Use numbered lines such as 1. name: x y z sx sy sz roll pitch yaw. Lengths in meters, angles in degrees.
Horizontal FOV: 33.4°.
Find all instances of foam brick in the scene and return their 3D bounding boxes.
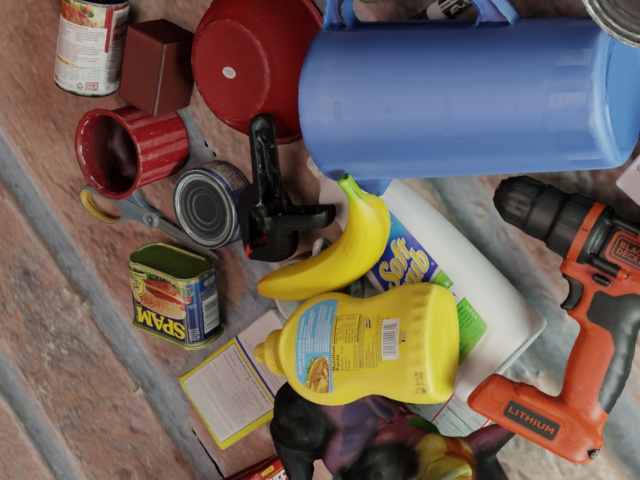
1. foam brick: -0.158 -0.170 1.050 0.051 0.052 0.078 29 122 26

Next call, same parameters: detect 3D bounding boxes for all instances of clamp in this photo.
1. clamp: -0.047 -0.039 0.994 0.120 0.039 0.172 65 151 12

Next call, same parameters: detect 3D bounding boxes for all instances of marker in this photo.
1. marker: 0.114 -0.195 0.851 0.121 0.020 0.020 -28 89 41

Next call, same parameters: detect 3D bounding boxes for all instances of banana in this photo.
1. banana: 0.010 0.010 0.918 0.069 0.037 0.198 37 140 -2

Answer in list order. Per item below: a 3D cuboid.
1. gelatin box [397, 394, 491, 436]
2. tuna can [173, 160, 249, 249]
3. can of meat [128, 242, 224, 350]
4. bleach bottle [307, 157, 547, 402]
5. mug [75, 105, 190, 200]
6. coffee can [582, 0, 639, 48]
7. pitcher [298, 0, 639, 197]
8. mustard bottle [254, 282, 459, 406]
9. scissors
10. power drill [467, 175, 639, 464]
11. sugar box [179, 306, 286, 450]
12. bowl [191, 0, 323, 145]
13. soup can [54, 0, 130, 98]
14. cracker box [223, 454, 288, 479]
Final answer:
1. gelatin box: 0.117 0.154 0.977 0.073 0.030 0.089 44 131 16
2. tuna can: -0.107 -0.035 1.075 0.086 0.033 0.086 15 116 33
3. can of meat: -0.153 0.057 1.124 0.102 0.057 0.084 18 124 32
4. bleach bottle: 0.076 0.016 0.935 0.251 0.067 0.103 47 128 17
5. mug: -0.195 -0.091 1.089 0.117 0.081 0.093 -27 90 40
6. coffee can: 0.238 -0.183 0.679 0.103 0.140 0.103 15 116 33
7. pitcher: 0.112 -0.118 0.811 0.243 0.149 0.145 2 71 33
8. mustard bottle: 0.022 0.092 0.905 0.192 0.058 0.096 -8 73 35
9. scissors: -0.185 -0.043 1.144 0.202 0.016 0.096 15 116 33
10. power drill: 0.187 0.061 0.820 0.185 0.057 0.188 28 96 19
11. sugar box: -0.065 0.140 1.103 0.177 0.048 0.093 -37 84 37
12. bowl: -0.066 -0.160 0.980 0.162 0.055 0.162 15 116 33
13. soup can: -0.232 -0.204 1.084 0.069 0.068 0.102 30 124 25
14. cracker box: -0.045 0.353 1.153 0.164 0.071 0.214 -34 85 40
